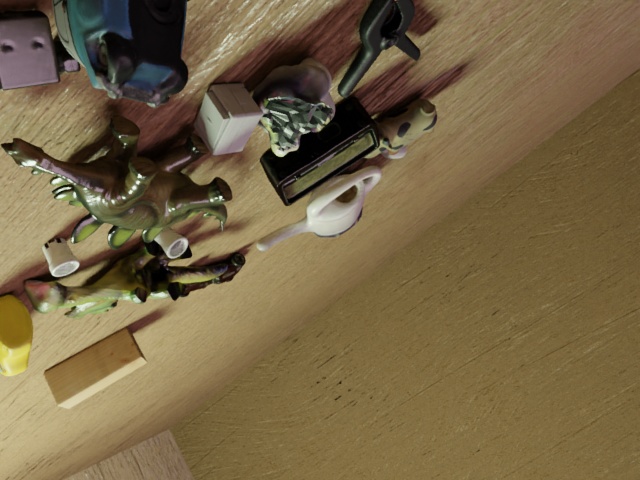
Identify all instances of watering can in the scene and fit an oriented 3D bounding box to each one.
[{"bbox_3d":[0.004,-0.063,1.245,0.349,0.105,0.221,-34,166,-8],"label":"watering can"}]

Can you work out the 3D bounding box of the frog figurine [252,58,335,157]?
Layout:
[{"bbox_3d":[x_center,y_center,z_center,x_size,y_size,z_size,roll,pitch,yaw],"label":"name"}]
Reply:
[{"bbox_3d":[-0.032,-0.213,0.778,0.134,0.122,0.163,-57,-170,35],"label":"frog figurine"}]

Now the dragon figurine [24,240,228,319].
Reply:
[{"bbox_3d":[-0.372,0.092,1.003,0.241,0.123,0.408,-21,167,18],"label":"dragon figurine"}]
